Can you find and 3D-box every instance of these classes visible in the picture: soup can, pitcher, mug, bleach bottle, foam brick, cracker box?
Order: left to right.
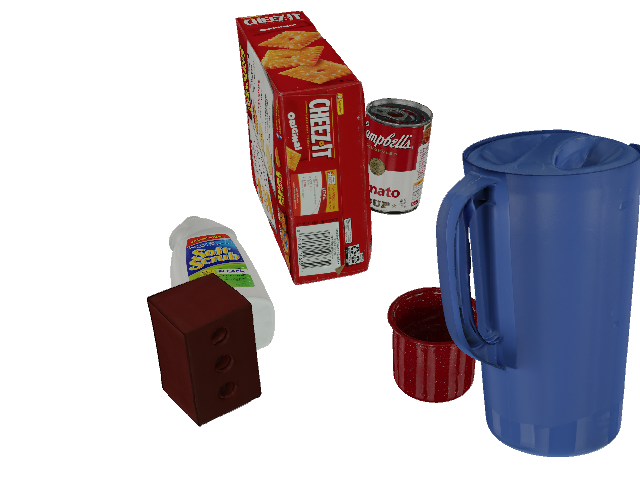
[{"bbox_3d":[-0.077,0.071,0.712,0.052,0.078,0.051,-23,35,-28],"label":"foam brick"},{"bbox_3d":[-0.125,0.036,1.168,0.102,0.068,0.251,-5,26,-16],"label":"bleach bottle"},{"bbox_3d":[-0.016,-0.086,0.900,0.072,0.164,0.214,-9,28,-9],"label":"cracker box"},{"bbox_3d":[0.075,-0.086,1.097,0.068,0.102,0.068,4,30,-3],"label":"soup can"},{"bbox_3d":[0.121,0.100,1.063,0.093,0.081,0.117,24,42,34],"label":"mug"},{"bbox_3d":[0.172,0.043,0.827,0.149,0.243,0.145,0,19,12],"label":"pitcher"}]
